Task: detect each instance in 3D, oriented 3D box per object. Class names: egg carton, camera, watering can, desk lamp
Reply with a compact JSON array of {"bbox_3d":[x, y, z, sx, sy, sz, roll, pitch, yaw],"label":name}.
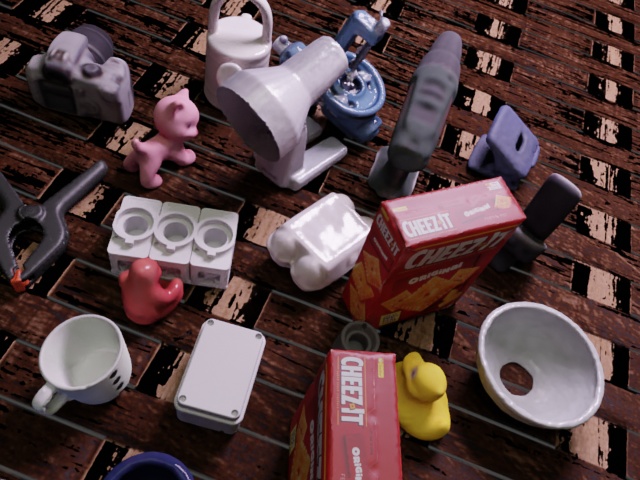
[{"bbox_3d":[0.007,0.003,0.789,0.150,0.069,0.107,-36,71,-30],"label":"egg carton"},{"bbox_3d":[-0.348,-0.265,0.863,0.143,0.101,0.137,13,55,-4],"label":"camera"},{"bbox_3d":[-0.123,-0.291,0.876,0.101,0.194,0.172,-9,60,-18],"label":"watering can"},{"bbox_3d":[-0.043,-0.172,0.804,0.117,0.213,0.204,42,58,15],"label":"desk lamp"}]

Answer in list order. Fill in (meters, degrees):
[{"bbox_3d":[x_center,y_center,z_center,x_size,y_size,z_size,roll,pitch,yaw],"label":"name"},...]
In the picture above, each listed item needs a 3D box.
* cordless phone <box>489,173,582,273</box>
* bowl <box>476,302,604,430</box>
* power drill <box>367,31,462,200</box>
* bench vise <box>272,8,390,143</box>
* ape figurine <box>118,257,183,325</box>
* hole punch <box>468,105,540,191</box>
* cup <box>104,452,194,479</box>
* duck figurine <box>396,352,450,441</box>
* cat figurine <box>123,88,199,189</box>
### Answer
[{"bbox_3d":[0.281,-0.053,0.819,0.147,0.185,0.094,42,58,15],"label":"cordless phone"},{"bbox_3d":[0.270,0.169,0.738,0.167,0.075,0.167,6,56,-9],"label":"bowl"},{"bbox_3d":[0.140,-0.166,0.846,0.075,0.208,0.230,20,55,1],"label":"power drill"},{"bbox_3d":[0.016,-0.265,0.875,0.207,0.220,0.121,19,55,0],"label":"bench vise"},{"bbox_3d":[-0.208,0.055,0.690,0.077,0.092,0.076,26,55,5],"label":"ape figurine"},{"bbox_3d":[0.316,-0.155,0.951,0.101,0.091,0.109,28,56,6],"label":"hole punch"},{"bbox_3d":[-0.179,0.267,0.556,0.118,0.095,0.091,-11,60,-19],"label":"cup"},{"bbox_3d":[0.125,0.183,0.687,0.078,0.086,0.104,-18,63,-23],"label":"duck figurine"},{"bbox_3d":[-0.218,-0.153,0.809,0.067,0.118,0.128,37,57,12],"label":"cat figurine"}]
